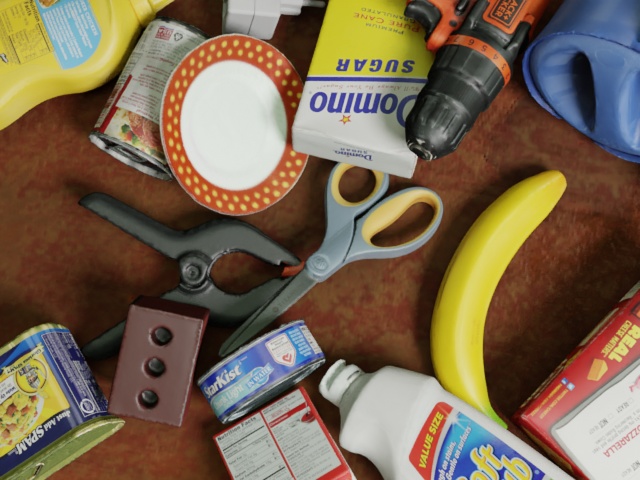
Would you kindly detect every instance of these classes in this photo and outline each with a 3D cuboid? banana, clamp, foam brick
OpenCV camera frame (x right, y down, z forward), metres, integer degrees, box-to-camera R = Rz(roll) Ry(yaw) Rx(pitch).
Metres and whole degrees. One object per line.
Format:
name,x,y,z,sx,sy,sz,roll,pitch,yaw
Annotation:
banana,0.120,0.035,0.761,0.069,0.037,0.198,18,80,-10
clamp,-0.097,0.034,0.771,0.171,0.039,0.120,7,94,3
foam brick,-0.110,0.082,0.730,0.053,0.051,0.078,12,96,-2

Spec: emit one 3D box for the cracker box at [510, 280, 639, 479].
cracker box,0.262,0.136,0.713,0.214,0.072,0.164,44,84,10

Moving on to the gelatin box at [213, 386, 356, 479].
gelatin box,-0.023,0.152,0.724,0.073,0.030,0.089,-31,42,-4

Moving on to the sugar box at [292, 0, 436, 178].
sugar box,0.045,-0.141,0.787,0.093,0.048,0.176,13,70,4

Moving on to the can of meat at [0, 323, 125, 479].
can of meat,-0.202,0.118,0.742,0.102,0.057,0.084,-34,76,8

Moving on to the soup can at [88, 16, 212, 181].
soup can,-0.117,-0.104,0.786,0.068,0.068,0.102,24,80,8

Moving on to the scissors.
scissors,-0.005,0.001,0.758,0.201,0.016,0.096,-25,68,-20

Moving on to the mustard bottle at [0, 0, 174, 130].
mustard bottle,-0.200,-0.154,0.806,0.191,0.058,0.096,-24,74,-2

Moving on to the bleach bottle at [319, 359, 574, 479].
bleach bottle,0.097,0.167,0.695,0.251,0.068,0.102,35,66,23

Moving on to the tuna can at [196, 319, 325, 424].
tuna can,-0.039,0.090,0.731,0.086,0.086,0.034,-31,80,-4

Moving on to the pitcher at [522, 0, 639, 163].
pitcher,0.258,-0.185,0.736,0.149,0.145,0.242,17,67,44

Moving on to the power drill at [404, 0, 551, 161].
power drill,0.055,-0.166,0.742,0.187,0.057,0.184,32,71,2
